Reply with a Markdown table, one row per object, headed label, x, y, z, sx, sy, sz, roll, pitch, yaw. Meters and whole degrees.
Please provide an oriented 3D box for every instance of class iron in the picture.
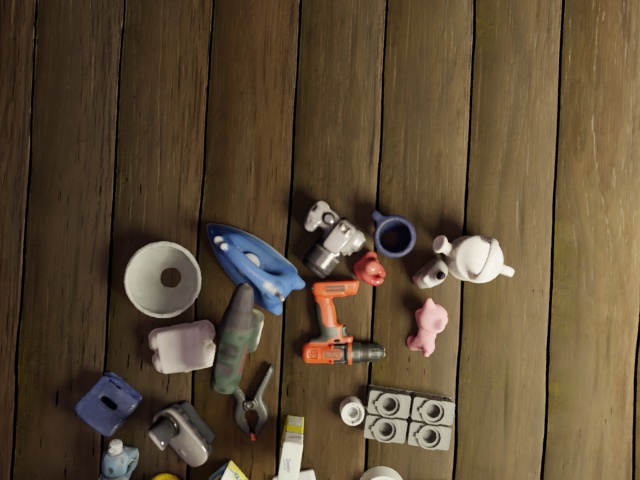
| label | x | y | z | sx | sy | sz | roll | pitch | yaw |
| --- | --- | --- | --- | --- | --- | --- | --- | --- | --- |
| iron | -0.159 | 0.049 | 1.229 | 0.258 | 0.141 | 0.119 | 40 | 90 | 1 |

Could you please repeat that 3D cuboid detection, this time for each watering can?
| label | x | y | z | sx | sy | sz | roll | pitch | yaw |
| --- | --- | --- | --- | --- | --- | --- | --- | --- | --- |
| watering can | 0.322 | 0.039 | 1.199 | 0.173 | 0.194 | 0.101 | -1 | 89 | 1 |

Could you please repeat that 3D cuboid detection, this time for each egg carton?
| label | x | y | z | sx | sy | sz | roll | pitch | yaw |
| --- | --- | --- | --- | --- | --- | --- | --- | --- | --- |
| egg carton | -0.299 | 0.237 | 1.263 | 0.150 | 0.069 | 0.107 | -11 | 89 | 0 |

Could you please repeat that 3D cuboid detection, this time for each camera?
| label | x | y | z | sx | sy | sz | roll | pitch | yaw |
| --- | --- | --- | --- | --- | --- | --- | --- | --- | --- |
| camera | 0.011 | 0.004 | 1.248 | 0.143 | 0.101 | 0.137 | 38 | 90 | 1 |

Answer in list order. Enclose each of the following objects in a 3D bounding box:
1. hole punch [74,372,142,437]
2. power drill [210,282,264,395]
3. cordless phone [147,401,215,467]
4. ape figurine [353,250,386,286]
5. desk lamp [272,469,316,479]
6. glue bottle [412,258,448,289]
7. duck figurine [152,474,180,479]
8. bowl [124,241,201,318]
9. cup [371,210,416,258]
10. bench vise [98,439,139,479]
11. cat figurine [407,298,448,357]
| label | x | y | z | sx | sy | sz | roll | pitch | yaw |
| --- | --- | --- | --- | --- | --- | --- | --- | --- | --- |
| hole punch | -0.462 | 0.357 | 1.252 | 0.108 | 0.091 | 0.101 | 38 | 90 | 1 |
| power drill | -0.170 | 0.195 | 1.193 | 0.075 | 0.208 | 0.230 | 13 | 89 | 1 |
| cordless phone | -0.301 | 0.426 | 1.202 | 0.094 | 0.185 | 0.147 | -43 | 89 | 0 |
| ape figurine | 0.111 | 0.062 | 1.251 | 0.076 | 0.092 | 0.078 | 4 | 89 | 1 |
| desk lamp | -0.048 | 0.620 | 1.183 | 0.118 | 0.213 | 0.203 | -13 | 89 | 1 |
| glue bottle | 0.242 | 0.074 | 1.209 | 0.078 | 0.173 | 0.037 | -39 | 89 | 0 |
| duck figurine | -0.336 | 0.567 | 1.250 | 0.077 | 0.086 | 0.104 | -44 | 89 | 0 |
| bowl | -0.337 | 0.086 | 1.263 | 0.167 | 0.074 | 0.167 | 0 | 89 | 1 |
| cup | 0.149 | -0.017 | 1.251 | 0.092 | 0.095 | 0.118 | -42 | 89 | 0 |
| bench vise | -0.457 | 0.531 | 1.185 | 0.121 | 0.219 | 0.207 | -10 | 89 | 1 |
| cat figurine | 0.237 | 0.190 | 1.235 | 0.067 | 0.117 | 0.128 | 13 | 89 | 1 |
